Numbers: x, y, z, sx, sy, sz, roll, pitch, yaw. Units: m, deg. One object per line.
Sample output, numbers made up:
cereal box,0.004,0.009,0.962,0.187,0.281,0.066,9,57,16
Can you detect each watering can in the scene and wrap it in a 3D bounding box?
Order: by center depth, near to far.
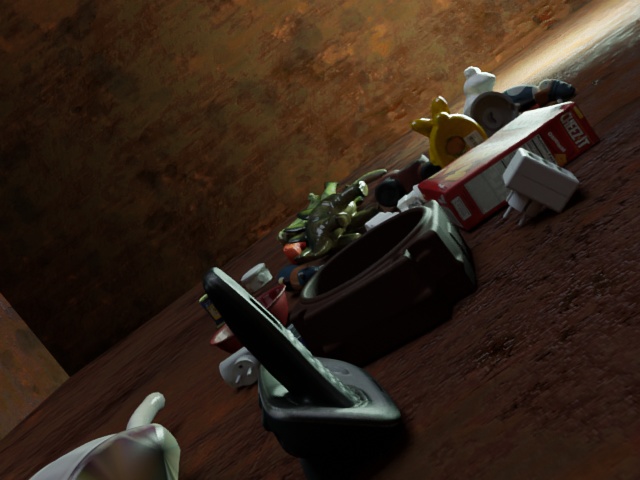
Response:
watering can,-0.243,0.266,0.586,0.221,0.103,0.354,-30,10,31

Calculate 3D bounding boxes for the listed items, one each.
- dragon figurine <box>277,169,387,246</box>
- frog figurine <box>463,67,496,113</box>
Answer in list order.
dragon figurine,0.005,-0.076,1.502,0.404,0.122,0.247,-32,11,49
frog figurine,0.363,-0.313,1.183,0.121,0.159,0.140,-34,7,29
